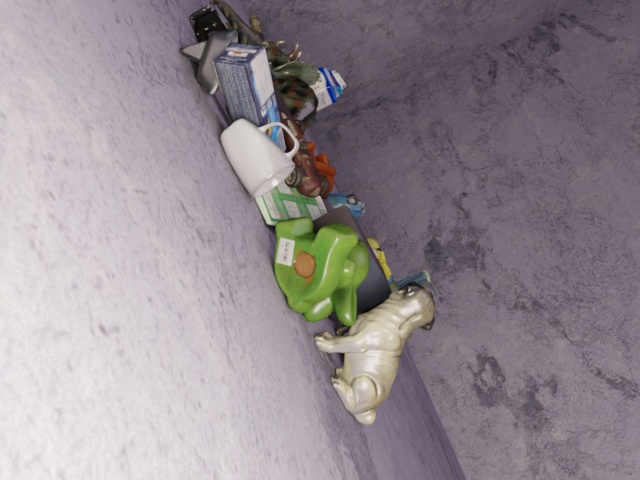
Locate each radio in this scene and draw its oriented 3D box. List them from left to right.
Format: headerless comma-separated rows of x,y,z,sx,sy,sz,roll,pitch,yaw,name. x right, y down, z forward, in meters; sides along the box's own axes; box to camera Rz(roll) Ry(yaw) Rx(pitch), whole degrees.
0.037,0.051,0.969,0.229,0.131,0.073,56,10,-48,radio

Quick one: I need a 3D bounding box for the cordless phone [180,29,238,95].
-0.148,-0.252,0.900,0.147,0.089,0.184,-101,168,-68,cordless phone

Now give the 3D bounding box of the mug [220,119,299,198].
-0.093,-0.136,0.813,0.107,0.109,0.081,50,17,3,mug

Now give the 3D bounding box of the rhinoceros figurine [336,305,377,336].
0.095,0.179,1.017,0.073,0.112,0.190,67,26,-18,rhinoceros figurine

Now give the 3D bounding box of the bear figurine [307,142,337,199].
-0.043,-0.182,1.304,0.195,0.120,0.132,48,14,-51,bear figurine

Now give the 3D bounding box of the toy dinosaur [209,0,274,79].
-0.188,-0.519,1.474,0.470,0.105,0.199,43,25,-59,toy dinosaur

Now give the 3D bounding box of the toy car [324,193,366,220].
0.037,-0.066,1.423,0.109,0.162,0.103,68,29,-74,toy car

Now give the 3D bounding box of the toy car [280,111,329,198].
-0.043,-0.165,0.984,0.089,0.053,0.202,10,51,-46,toy car

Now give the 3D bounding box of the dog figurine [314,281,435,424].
0.110,0.173,0.835,0.121,0.191,0.172,-24,90,-83,dog figurine

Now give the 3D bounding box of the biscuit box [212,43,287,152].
-0.106,-0.206,0.856,0.202,0.063,0.059,80,31,-48,biscuit box

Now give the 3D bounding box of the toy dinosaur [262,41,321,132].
-0.070,-0.324,1.272,0.131,0.192,0.405,54,11,-46,toy dinosaur

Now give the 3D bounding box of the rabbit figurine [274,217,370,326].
0.025,0.047,0.795,0.170,0.121,0.159,1,90,-55,rabbit figurine

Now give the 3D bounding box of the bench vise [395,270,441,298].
0.170,0.133,1.318,0.129,0.241,0.223,63,-10,11,bench vise

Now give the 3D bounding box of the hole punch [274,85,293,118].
-0.123,-0.230,1.051,0.116,0.092,0.142,-47,117,-51,hole punch

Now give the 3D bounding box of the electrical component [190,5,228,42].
-0.198,-0.381,1.077,0.134,0.058,0.114,68,10,24,electrical component

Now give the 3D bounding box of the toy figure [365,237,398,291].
0.117,0.082,1.165,0.180,0.082,0.089,63,0,-12,toy figure

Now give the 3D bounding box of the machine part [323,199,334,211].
0.009,-0.042,1.256,0.079,0.079,0.243,62,-1,-19,machine part
